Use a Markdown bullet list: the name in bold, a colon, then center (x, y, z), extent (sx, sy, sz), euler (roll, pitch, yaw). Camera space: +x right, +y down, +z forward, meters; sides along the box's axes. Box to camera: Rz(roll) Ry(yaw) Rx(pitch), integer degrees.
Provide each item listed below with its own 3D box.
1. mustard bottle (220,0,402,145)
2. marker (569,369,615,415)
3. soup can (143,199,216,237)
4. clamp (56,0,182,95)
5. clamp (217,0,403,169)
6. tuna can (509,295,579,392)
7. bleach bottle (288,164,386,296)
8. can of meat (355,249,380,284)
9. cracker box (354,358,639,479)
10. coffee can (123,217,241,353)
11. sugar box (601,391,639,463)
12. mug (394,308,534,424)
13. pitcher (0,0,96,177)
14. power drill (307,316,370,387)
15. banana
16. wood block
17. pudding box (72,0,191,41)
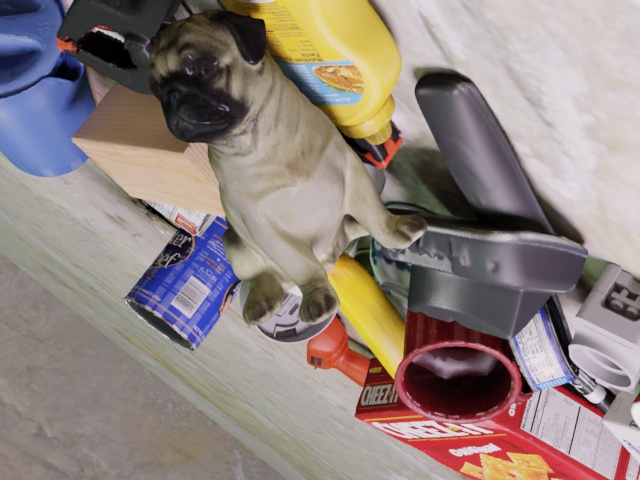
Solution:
- **mustard bottle**: center (-0.002, -0.125, 0.649), extent (0.096, 0.058, 0.191), euler (12, 152, 40)
- **marker**: center (0.222, 0.117, 0.923), extent (0.121, 0.020, 0.020), euler (42, 162, -19)
- **soup can**: center (-0.147, -0.058, 1.088), extent (0.102, 0.068, 0.068), euler (36, 163, 0)
- **clamp**: center (-0.115, -0.146, 0.739), extent (0.210, 0.036, 0.164), euler (18, 147, 34)
- **clamp**: center (-0.021, -0.109, 0.761), extent (0.171, 0.039, 0.120), euler (42, 163, -10)
- **tuna can**: center (0.164, 0.068, 0.798), extent (0.034, 0.086, 0.086), euler (-20, 136, 18)
- **bleach bottle**: center (-0.006, 0.001, 0.914), extent (0.068, 0.102, 0.251), euler (47, 164, 11)
- **can of meat**: center (0.065, 0.053, 0.995), extent (0.084, 0.057, 0.102), euler (43, 162, -15)
- **cracker box**: center (0.164, 0.175, 0.986), extent (0.213, 0.072, 0.164), euler (31, 153, -24)
- **coffee can**: center (-0.142, 0.043, 1.224), extent (0.103, 0.140, 0.103), euler (32, 163, 11)
- **sugar box**: center (0.318, 0.171, 0.840), extent (0.093, 0.048, 0.176), euler (45, 164, -27)
- **mug**: center (0.116, 0.085, 0.818), extent (0.117, 0.081, 0.093), euler (25, 130, -13)
- **pitcher**: center (-0.295, -0.153, 1.029), extent (0.243, 0.145, 0.149), euler (94, 153, -74)
- **power drill**: center (0.074, 0.162, 1.261), extent (0.188, 0.057, 0.184), euler (33, 163, 9)
- **banana**: center (0.043, 0.060, 0.843), extent (0.197, 0.037, 0.070), euler (53, 177, -37)
- **wood block**: center (-0.115, -0.086, 0.916), extent (0.206, 0.090, 0.090), euler (12, 152, 52)
- **pudding box**: center (-0.137, -0.169, 0.828), extent (0.090, 0.039, 0.113), euler (19, 158, 40)
